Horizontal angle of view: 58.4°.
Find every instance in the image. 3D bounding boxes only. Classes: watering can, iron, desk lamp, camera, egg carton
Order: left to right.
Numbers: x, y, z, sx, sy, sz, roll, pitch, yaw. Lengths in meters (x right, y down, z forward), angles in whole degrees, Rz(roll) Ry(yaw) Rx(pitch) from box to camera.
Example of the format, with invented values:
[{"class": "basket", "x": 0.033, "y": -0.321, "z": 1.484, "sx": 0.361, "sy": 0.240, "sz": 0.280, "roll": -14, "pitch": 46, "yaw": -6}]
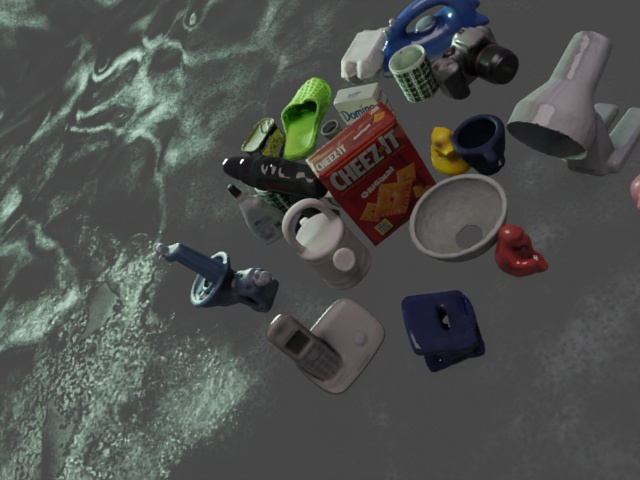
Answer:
[{"class": "watering can", "x": 0.011, "y": 0.002, "z": 1.014, "sx": 0.172, "sy": 0.195, "sz": 0.101, "roll": 13, "pitch": 66, "yaw": 42}, {"class": "egg carton", "x": 0.119, "y": -0.443, "z": 1.378, "sx": 0.107, "sy": 0.070, "sz": 0.150, "roll": 10, "pitch": 64, "yaw": 41}, {"class": "iron", "x": 0.229, "y": -0.470, "z": 1.264, "sx": 0.258, "sy": 0.142, "sz": 0.118, "roll": -25, "pitch": 46, "yaw": 19}, {"class": "camera", "x": 0.313, "y": -0.355, "z": 1.141, "sx": 0.143, "sy": 0.101, "sz": 0.136, "roll": -43, "pitch": 43, "yaw": 1}, {"class": "desk lamp", "x": 0.393, "y": -0.190, "z": 0.867, "sx": 0.117, "sy": 0.214, "sz": 0.203, "roll": 26, "pitch": 75, "yaw": 45}]

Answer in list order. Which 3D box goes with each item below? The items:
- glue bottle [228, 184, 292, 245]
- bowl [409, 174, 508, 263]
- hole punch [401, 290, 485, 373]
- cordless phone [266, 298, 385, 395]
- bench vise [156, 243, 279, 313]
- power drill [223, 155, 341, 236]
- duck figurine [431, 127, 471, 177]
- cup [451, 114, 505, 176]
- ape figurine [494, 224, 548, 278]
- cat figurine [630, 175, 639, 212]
[{"class": "glue bottle", "x": -0.133, "y": -0.060, "z": 1.186, "sx": 0.078, "sy": 0.174, "sz": 0.037, "roll": -32, "pitch": 44, "yaw": 12}, {"class": "bowl", "x": 0.238, "y": -0.025, "z": 0.954, "sx": 0.167, "sy": 0.075, "sz": 0.167, "roll": -20, "pitch": 48, "yaw": 23}, {"class": "hole punch", "x": 0.184, "y": 0.127, "z": 0.862, "sx": 0.101, "sy": 0.091, "sz": 0.108, "roll": -26, "pitch": 45, "yaw": 18}, {"class": "cordless phone", "x": 0.008, "y": 0.148, "z": 0.908, "sx": 0.093, "sy": 0.186, "sz": 0.148, "roll": 27, "pitch": 76, "yaw": 46}, {"class": "bench vise", "x": -0.194, "y": 0.056, "z": 1.105, "sx": 0.207, "sy": 0.220, "sz": 0.121, "roll": -21, "pitch": 47, "yaw": 22}, {"class": "power drill", "x": -0.059, "y": -0.089, "z": 1.127, "sx": 0.228, "sy": 0.209, "sz": 0.076, "roll": 6, "pitch": 61, "yaw": 40}, {"class": "duck figurine", "x": 0.235, "y": -0.177, "z": 1.069, "sx": 0.077, "sy": 0.086, "sz": 0.104, "roll": -33, "pitch": 44, "yaw": 11}, {"class": "cup", "x": 0.292, "y": -0.150, "z": 0.998, "sx": 0.091, "sy": 0.095, "sz": 0.117, "roll": -30, "pitch": 44, "yaw": 14}, {"class": "ape figurine", "x": 0.297, "y": 0.010, "z": 0.870, "sx": 0.076, "sy": 0.092, "sz": 0.078, "roll": -6, "pitch": 54, "yaw": 33}, {"class": "cat figurine", "x": 0.480, "y": -0.075, "z": 0.782, "sx": 0.127, "sy": 0.118, "sz": 0.067, "roll": -35, "pitch": 43, "yaw": 9}]
